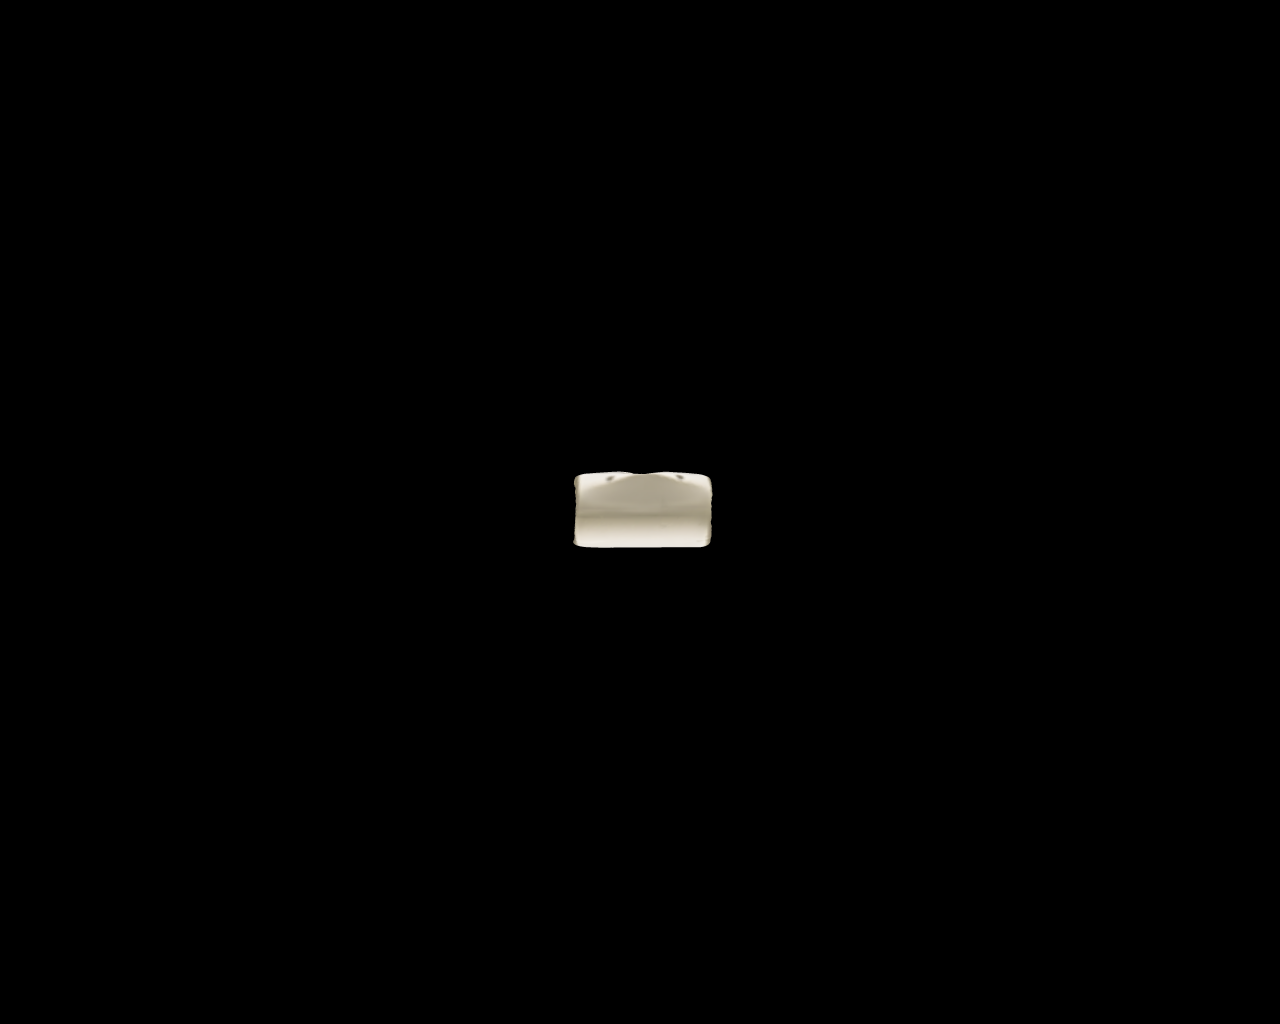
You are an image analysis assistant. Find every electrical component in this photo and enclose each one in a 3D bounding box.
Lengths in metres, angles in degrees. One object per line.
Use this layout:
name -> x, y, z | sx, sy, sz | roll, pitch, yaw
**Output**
electrical component -> 0.001, -0.003, 0.650 | 0.077, 0.043, 0.079 | 0, 4, -2
